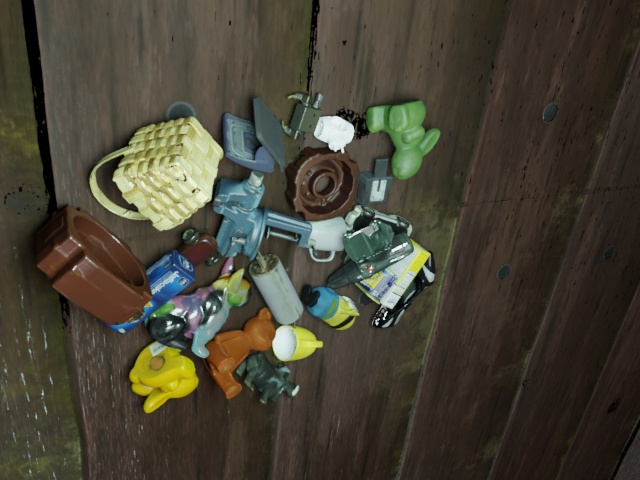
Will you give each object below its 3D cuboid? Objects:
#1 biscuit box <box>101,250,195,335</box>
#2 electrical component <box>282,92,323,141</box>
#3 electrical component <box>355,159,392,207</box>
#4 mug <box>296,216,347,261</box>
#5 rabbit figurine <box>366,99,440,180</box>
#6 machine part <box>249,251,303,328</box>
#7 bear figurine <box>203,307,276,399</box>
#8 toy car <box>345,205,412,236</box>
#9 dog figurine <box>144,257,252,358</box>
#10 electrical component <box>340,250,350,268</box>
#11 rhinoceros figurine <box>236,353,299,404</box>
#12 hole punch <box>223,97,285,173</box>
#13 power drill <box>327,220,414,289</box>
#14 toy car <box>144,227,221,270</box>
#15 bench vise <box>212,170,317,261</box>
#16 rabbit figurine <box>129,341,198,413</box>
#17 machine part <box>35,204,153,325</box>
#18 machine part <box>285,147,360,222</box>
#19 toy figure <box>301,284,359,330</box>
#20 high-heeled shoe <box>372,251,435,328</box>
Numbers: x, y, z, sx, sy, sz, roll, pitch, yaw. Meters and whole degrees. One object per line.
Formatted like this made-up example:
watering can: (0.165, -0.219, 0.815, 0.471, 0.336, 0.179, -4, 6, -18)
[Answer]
biscuit box: (-0.345, 0.105, 1.079, 0.203, 0.059, 0.062, -37, 125, 10)
electrical component: (-0.038, -0.259, 1.116, 0.078, 0.045, 0.102, -18, 132, -54)
electrical component: (0.128, -0.139, 1.268, 0.075, 0.048, 0.119, -11, 120, -23)
mug: (-0.003, -0.004, 1.255, 0.107, 0.081, 0.109, 1, 112, -19)
rabbit figurine: (0.189, -0.225, 1.216, 0.159, 0.121, 0.170, -23, 112, -43)
machine part: (-0.101, 0.117, 1.265, 0.079, 0.079, 0.242, -32, 127, -10)
bear figurine: (-0.170, 0.255, 1.257, 0.196, 0.132, 0.120, -22, 126, -28)
toy car: (0.144, -0.035, 1.332, 0.201, 0.056, 0.073, 14, 115, -33)
dog figurine: (-0.253, 0.130, 1.173, 0.191, 0.109, 0.219, 29, 95, -34)
electrical component: (0.089, 0.039, 1.361, 0.063, 0.021, 0.094, 15, 107, -34)
rhinoceros figurine: (-0.131, 0.357, 1.389, 0.112, 0.073, 0.190, -48, 127, -11)
hole punch: (-0.127, -0.196, 1.051, 0.092, 0.142, 0.115, -21, 148, 17)
power drill: (0.108, 0.040, 1.256, 0.232, 0.086, 0.207, -26, 154, 2)
toy car: (-0.302, 0.051, 1.124, 0.202, 0.053, 0.089, -34, 128, 9)
bench vise: (-0.113, -0.041, 1.131, 0.240, 0.129, 0.223, 17, 116, -16)
rabbit figurine: (-0.342, 0.317, 1.221, 0.162, 0.122, 0.173, -41, 147, -11)
machine part: (-0.410, 0.046, 0.975, 0.087, 0.201, 0.201, -42, 128, 0)
machine part: (0.005, -0.126, 1.203, 0.179, 0.056, 0.179, -14, 123, -23)
toy figure: (0.021, 0.170, 1.361, 0.089, 0.082, 0.180, -41, 138, 21)
high-heeled shoe: (0.217, 0.135, 1.435, 0.145, 0.086, 0.248, -20, 138, -32)
